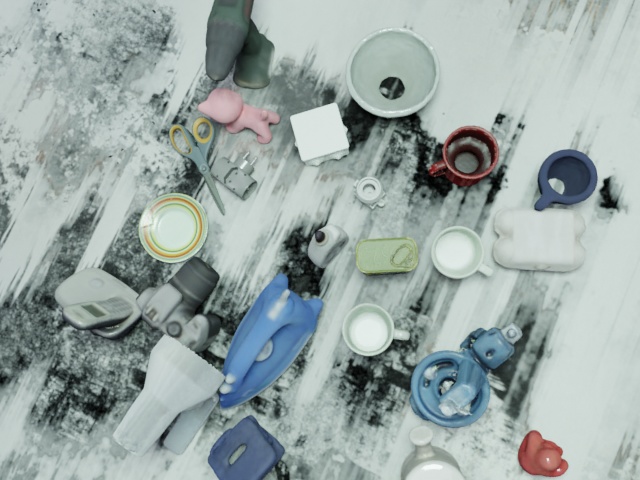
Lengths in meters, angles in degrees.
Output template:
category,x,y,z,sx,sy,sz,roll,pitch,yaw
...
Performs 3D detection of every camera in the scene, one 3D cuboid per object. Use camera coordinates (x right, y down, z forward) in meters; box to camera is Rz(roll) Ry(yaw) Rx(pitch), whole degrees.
category,x,y,z,sx,sy,sz,roll,pitch,yaw
camera,-0.231,0.107,0.999,0.143,0.101,0.137,40,88,10

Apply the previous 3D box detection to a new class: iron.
category,x,y,z,sx,sy,sz,roll,pitch,yaw
iron,-0.106,0.183,0.954,0.118,0.141,0.258,33,86,10

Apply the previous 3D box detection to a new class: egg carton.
category,x,y,z,sx,sy,sz,roll,pitch,yaw
egg carton,0.368,-0.001,0.965,0.150,0.069,0.107,1,82,7

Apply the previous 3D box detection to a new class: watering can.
category,x,y,z,sx,sy,sz,roll,pitch,yaw
watering can,0.170,0.375,0.868,0.101,0.194,0.173,-35,79,1

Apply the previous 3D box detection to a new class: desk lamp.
category,x,y,z,sx,sy,sz,roll,pitch,yaw
desk lamp,-0.234,0.257,0.920,0.118,0.213,0.203,32,86,10

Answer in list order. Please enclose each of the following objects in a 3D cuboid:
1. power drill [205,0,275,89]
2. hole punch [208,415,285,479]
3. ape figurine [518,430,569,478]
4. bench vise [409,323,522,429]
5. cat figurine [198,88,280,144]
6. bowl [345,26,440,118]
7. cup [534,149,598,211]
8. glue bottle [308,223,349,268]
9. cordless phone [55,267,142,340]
category,x,y,z,sx,sy,sz,roll,pitch,yaw
power drill,-0.139,-0.351,1.003,0.075,0.208,0.230,5,82,7
hole punch,-0.130,0.362,0.955,0.101,0.091,0.109,42,88,11
ape figurine,0.354,0.343,0.904,0.076,0.092,0.078,-23,80,3
bench vise,0.218,0.198,0.876,0.121,0.220,0.207,30,86,10
cat figurine,-0.147,-0.233,1.032,0.127,0.118,0.067,16,84,9
bowl,0.130,-0.290,1.032,0.167,0.075,0.167,-1,81,6
cup,0.396,-0.087,0.962,0.091,0.095,0.118,43,88,11
glue bottle,0.009,0.003,0.952,0.037,0.173,0.078,42,88,11
cordless phone,-0.396,0.106,0.975,0.147,0.185,0.094,30,86,10
